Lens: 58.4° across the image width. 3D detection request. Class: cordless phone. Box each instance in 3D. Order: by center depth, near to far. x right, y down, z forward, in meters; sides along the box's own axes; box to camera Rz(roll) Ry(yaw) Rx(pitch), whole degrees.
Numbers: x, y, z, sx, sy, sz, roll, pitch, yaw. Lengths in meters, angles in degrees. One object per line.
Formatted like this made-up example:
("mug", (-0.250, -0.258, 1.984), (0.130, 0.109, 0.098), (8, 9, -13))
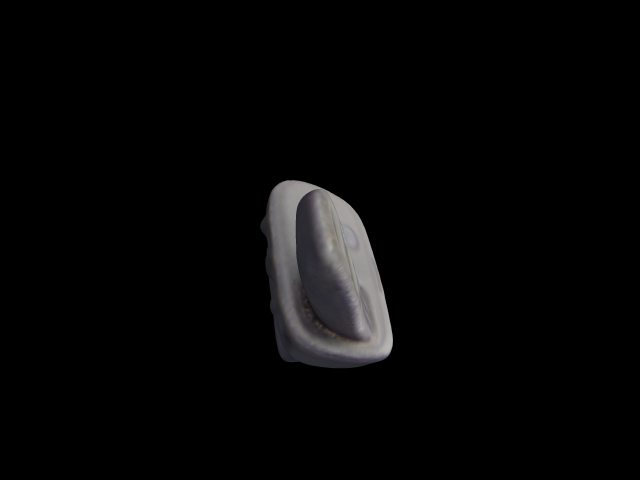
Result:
("cordless phone", (0.004, 0.001, 0.400), (0.094, 0.185, 0.147), (-11, 60, -6))
